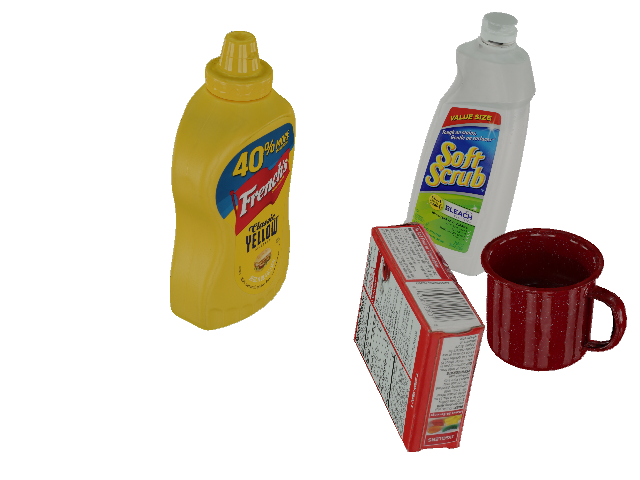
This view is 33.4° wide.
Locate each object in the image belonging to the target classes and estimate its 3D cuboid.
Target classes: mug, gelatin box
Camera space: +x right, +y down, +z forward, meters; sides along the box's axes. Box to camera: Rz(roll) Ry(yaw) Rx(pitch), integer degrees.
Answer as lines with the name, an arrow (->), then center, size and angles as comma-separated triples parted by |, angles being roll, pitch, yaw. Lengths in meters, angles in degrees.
mug -> 0.182, 0.051, 0.831 | 0.117, 0.081, 0.093 | 17, 36, 32
gelatin box -> 0.046, 0.045, 0.515 | 0.030, 0.073, 0.089 | -4, 34, -15

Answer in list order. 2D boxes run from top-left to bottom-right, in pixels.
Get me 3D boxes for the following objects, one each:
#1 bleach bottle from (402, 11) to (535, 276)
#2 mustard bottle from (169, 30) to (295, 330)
bleach bottle -> 0.138, -0.092, 0.988 | 0.103, 0.251, 0.068 | 26, 41, 26
mustard bottle -> -0.054, -0.042, 0.681 | 0.058, 0.192, 0.096 | 26, 39, 28
